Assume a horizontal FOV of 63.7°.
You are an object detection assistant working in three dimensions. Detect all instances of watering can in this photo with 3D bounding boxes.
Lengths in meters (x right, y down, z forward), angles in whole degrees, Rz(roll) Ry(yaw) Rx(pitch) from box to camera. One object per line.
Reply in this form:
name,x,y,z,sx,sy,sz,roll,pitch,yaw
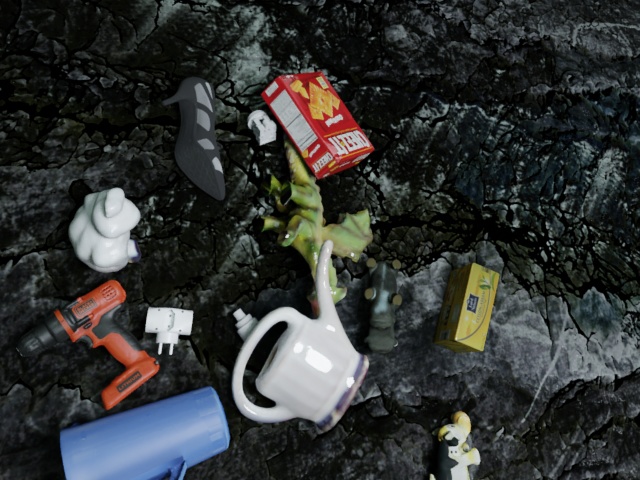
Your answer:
watering can,-0.007,0.191,0.928,0.223,0.104,0.348,34,90,-8

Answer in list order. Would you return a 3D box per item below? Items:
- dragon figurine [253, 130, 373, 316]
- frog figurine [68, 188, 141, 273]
dragon figurine,0.003,-0.053,1.054,0.241,0.121,0.418,22,62,-29
frog figurine,-0.368,-0.019,0.878,0.123,0.157,0.139,-6,77,-17
